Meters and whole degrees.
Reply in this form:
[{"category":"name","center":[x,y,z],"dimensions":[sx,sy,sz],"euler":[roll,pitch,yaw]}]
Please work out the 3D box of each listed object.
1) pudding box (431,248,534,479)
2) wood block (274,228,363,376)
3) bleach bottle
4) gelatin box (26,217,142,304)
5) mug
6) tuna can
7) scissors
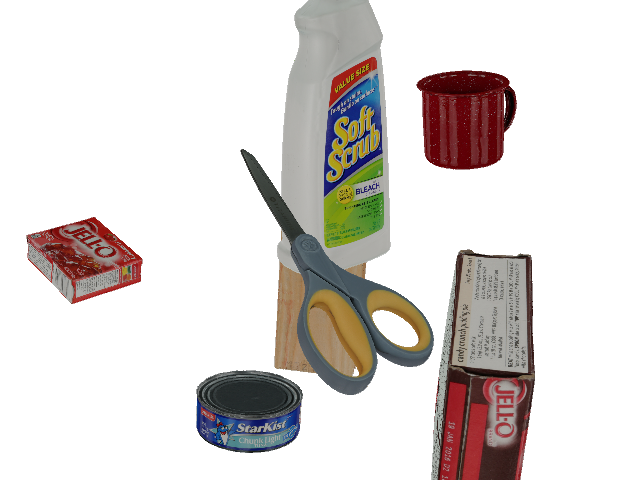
[{"category":"pudding box","center":[0.072,0.067,0.472],"dimensions":[0.039,0.090,0.113],"euler":[6,26,5]},{"category":"wood block","center":[0.003,0.033,1.157],"dimensions":[0.090,0.206,0.090],"euler":[6,25,5]},{"category":"bleach bottle","center":[0.008,-0.102,0.899],"dimensions":[0.102,0.251,0.068],"euler":[-17,26,-31]},{"category":"gelatin box","center":[-0.219,0.016,0.988],"dimensions":[0.073,0.030,0.089],"euler":[-18,40,-36]},{"category":"mug","center":[0.156,-0.126,1.099],"dimensions":[0.117,0.081,0.093],"euler":[-20,28,-32]},{"category":"tuna can","center":[-0.058,0.138,0.862],"dimensions":[0.086,0.034,0.086],"euler":[3,17,-1]},{"category":"scissors","center":[0.011,0.013,0.688],"dimensions":[0.096,0.202,0.016],"euler":[4,-44,-22]}]
